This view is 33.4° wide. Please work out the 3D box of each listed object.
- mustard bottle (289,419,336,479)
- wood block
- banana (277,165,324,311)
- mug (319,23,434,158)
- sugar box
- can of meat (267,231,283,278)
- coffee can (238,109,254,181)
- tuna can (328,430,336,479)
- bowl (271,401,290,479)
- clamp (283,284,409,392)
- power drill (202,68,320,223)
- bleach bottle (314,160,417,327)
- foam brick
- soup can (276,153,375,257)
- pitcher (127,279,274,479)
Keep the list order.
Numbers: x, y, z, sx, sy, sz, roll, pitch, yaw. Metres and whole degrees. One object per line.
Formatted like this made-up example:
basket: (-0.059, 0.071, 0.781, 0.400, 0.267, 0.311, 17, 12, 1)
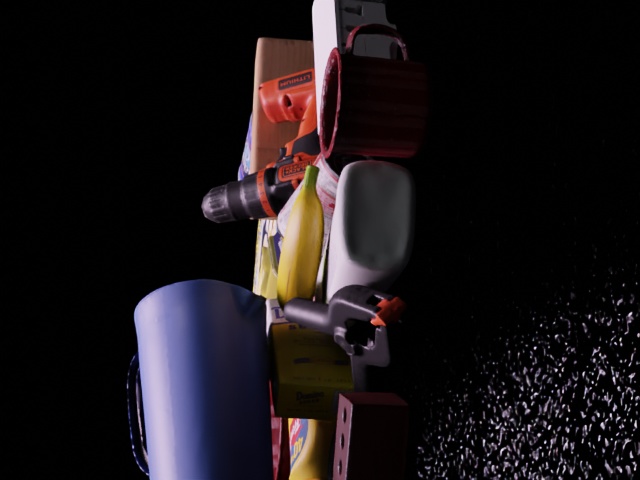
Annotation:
mustard bottle: (-0.005, 0.209, 1.145, 0.096, 0.058, 0.191, 112, 160, -46)
wood block: (-0.038, -0.135, 1.306, 0.090, 0.090, 0.206, 104, 168, -66)
banana: (-0.016, 0.024, 1.011, 0.198, 0.037, 0.069, 100, -168, -45)
mug: (0.048, -0.124, 0.899, 0.093, 0.081, 0.117, 149, 124, -79)
sugar box: (-0.006, 0.117, 1.083, 0.176, 0.093, 0.048, -105, 22, -63)
can of meat: (-0.008, 0.001, 1.162, 0.084, 0.057, 0.102, -48, 24, 17)
coffee can: (-0.051, -0.117, 1.430, 0.140, 0.102, 0.103, 111, 161, -60)
tuna can: (0.030, 0.218, 0.996, 0.086, 0.033, 0.086, -176, 90, -81)
bowl: (-0.035, 0.244, 1.316, 0.162, 0.055, 0.162, -176, 90, -81)
clamp: (0.024, 0.075, 0.931, 0.039, 0.120, 0.172, -46, -8, -29)
power drill: (-0.036, -0.102, 1.174, 0.057, 0.185, 0.187, 62, -157, -45)
bleach bottle: (0.031, 0.020, 1.003, 0.251, 0.068, 0.102, 112, 162, -69)
foam brick: (0.043, 0.170, 0.890, 0.053, 0.051, 0.078, -169, 83, -81)
soup can: (0.008, -0.039, 1.051, 0.102, 0.068, 0.068, -54, 27, 35)
pitcher: (-0.113, 0.173, 1.015, 0.149, 0.145, 0.243, 98, 167, -57)
